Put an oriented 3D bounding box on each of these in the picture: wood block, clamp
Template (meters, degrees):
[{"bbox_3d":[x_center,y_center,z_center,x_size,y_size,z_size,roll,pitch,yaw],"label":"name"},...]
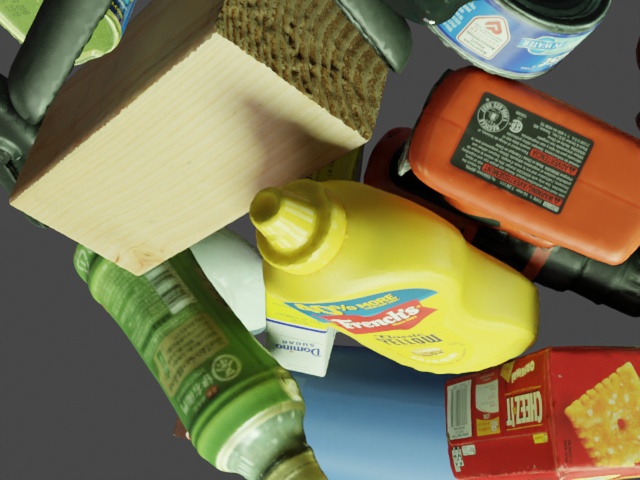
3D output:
[{"bbox_3d":[-0.065,-0.068,0.553,0.090,0.090,0.207,32,143,-26],"label":"wood block"},{"bbox_3d":[-0.034,-0.146,0.394,0.164,0.036,0.210,-4,116,-20],"label":"clamp"},{"bbox_3d":[-0.197,-0.060,0.660,0.171,0.039,0.120,32,137,-31],"label":"clamp"}]

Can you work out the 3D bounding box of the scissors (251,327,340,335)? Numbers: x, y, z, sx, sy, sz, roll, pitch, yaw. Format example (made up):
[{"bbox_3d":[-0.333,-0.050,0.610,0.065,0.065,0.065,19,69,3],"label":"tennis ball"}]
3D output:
[{"bbox_3d":[-0.064,0.055,0.810,0.202,0.016,0.096,-10,139,31],"label":"scissors"}]

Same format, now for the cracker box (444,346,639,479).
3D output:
[{"bbox_3d":[0.199,0.106,0.621,0.213,0.072,0.164,2,166,-12],"label":"cracker box"}]

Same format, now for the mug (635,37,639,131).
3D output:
[{"bbox_3d":[0.190,-0.069,0.462,0.093,0.117,0.082,-3,130,-45],"label":"mug"}]

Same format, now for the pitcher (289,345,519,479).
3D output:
[{"bbox_3d":[0.088,0.145,0.808,0.243,0.145,0.149,6,135,17],"label":"pitcher"}]

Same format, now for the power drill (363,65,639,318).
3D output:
[{"bbox_3d":[0.108,-0.014,0.524,0.184,0.057,0.187,24,174,5],"label":"power drill"}]

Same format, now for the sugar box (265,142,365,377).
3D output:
[{"bbox_3d":[-0.005,0.001,0.635,0.048,0.093,0.176,13,147,4],"label":"sugar box"}]

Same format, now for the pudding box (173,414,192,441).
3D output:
[{"bbox_3d":[-0.079,0.153,0.944,0.090,0.039,0.114,15,148,-4],"label":"pudding box"}]

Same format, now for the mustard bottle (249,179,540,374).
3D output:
[{"bbox_3d":[0.028,0.016,0.515,0.096,0.058,0.191,-6,157,32],"label":"mustard bottle"}]

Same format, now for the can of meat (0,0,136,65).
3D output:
[{"bbox_3d":[-0.118,-0.140,0.466,0.058,0.084,0.102,-11,141,32],"label":"can of meat"}]

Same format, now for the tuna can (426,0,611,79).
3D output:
[{"bbox_3d":[0.078,-0.111,0.441,0.086,0.086,0.034,24,144,-17],"label":"tuna can"}]
